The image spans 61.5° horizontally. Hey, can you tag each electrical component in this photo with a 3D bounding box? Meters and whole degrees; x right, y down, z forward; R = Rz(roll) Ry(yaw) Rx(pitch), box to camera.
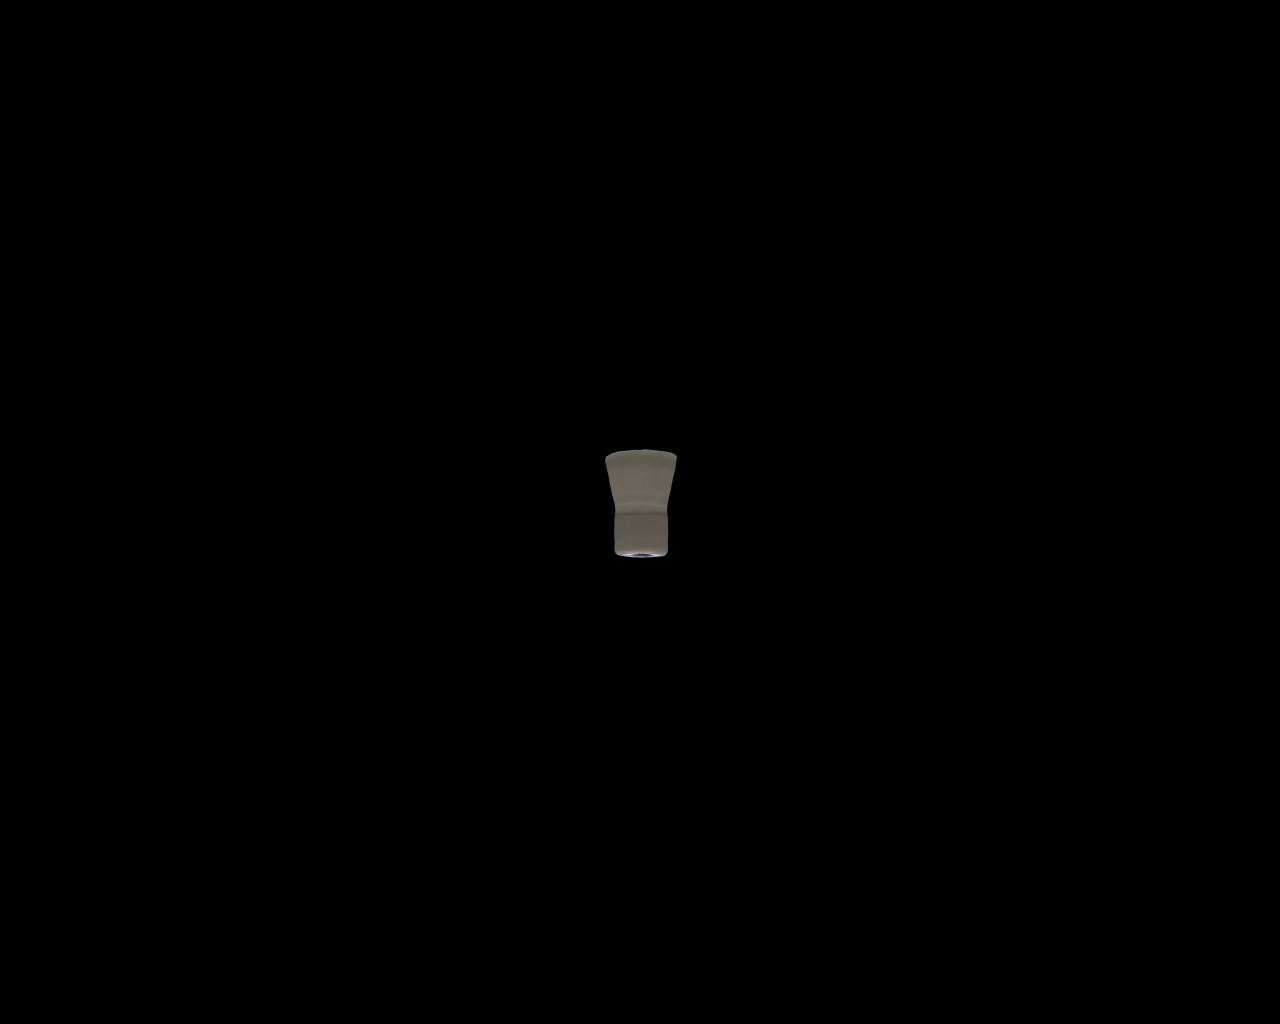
[{"bbox_3d":[0.001,-0.003,0.650,0.044,0.065,0.044,0,-7,0],"label":"electrical component"}]
